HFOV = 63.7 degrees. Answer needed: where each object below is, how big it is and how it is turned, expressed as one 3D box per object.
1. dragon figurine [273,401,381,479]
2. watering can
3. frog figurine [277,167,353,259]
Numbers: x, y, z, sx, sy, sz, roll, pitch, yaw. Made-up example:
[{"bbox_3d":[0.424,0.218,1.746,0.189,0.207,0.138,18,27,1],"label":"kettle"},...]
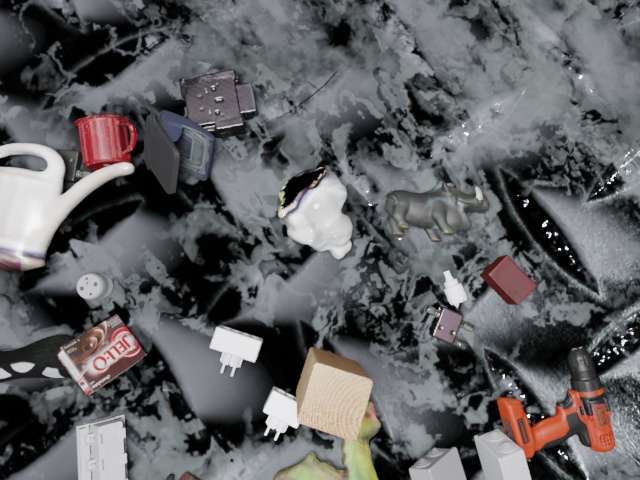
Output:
[{"bbox_3d":[0.021,0.479,0.867,0.244,0.120,0.414,24,79,18],"label":"dragon figurine"},{"bbox_3d":[-0.485,-0.055,0.879,0.348,0.103,0.226,7,82,18],"label":"watering can"},{"bbox_3d":[0.003,-0.047,0.939,0.157,0.123,0.139,45,72,-33],"label":"frog figurine"}]
